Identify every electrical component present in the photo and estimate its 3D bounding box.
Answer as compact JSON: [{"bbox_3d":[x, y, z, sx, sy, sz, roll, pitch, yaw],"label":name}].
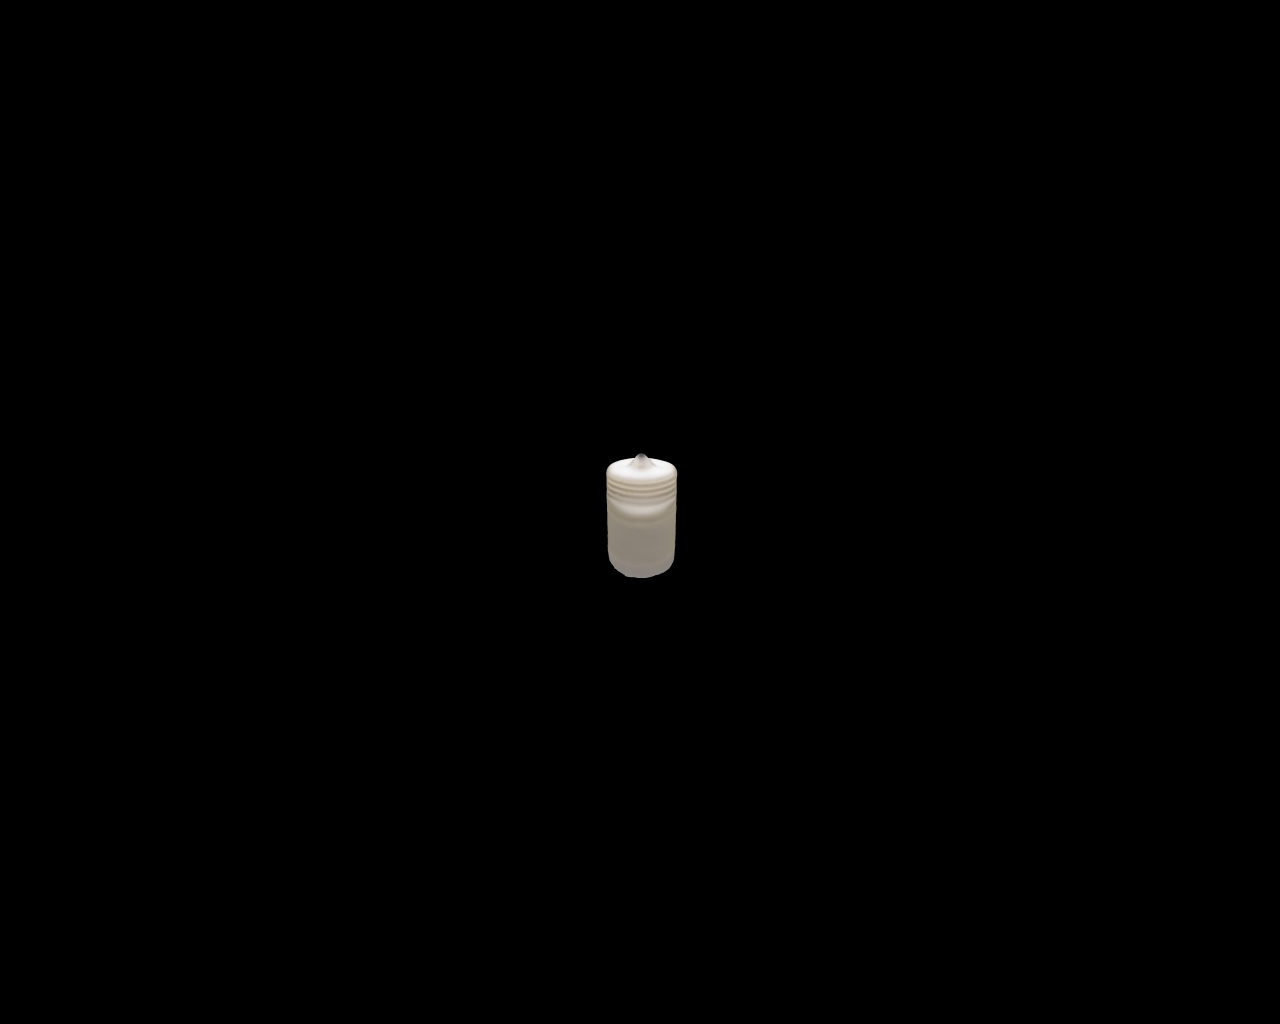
[{"bbox_3d":[0.001,-0.003,0.650,0.043,0.080,0.043,0,37,0],"label":"electrical component"}]
